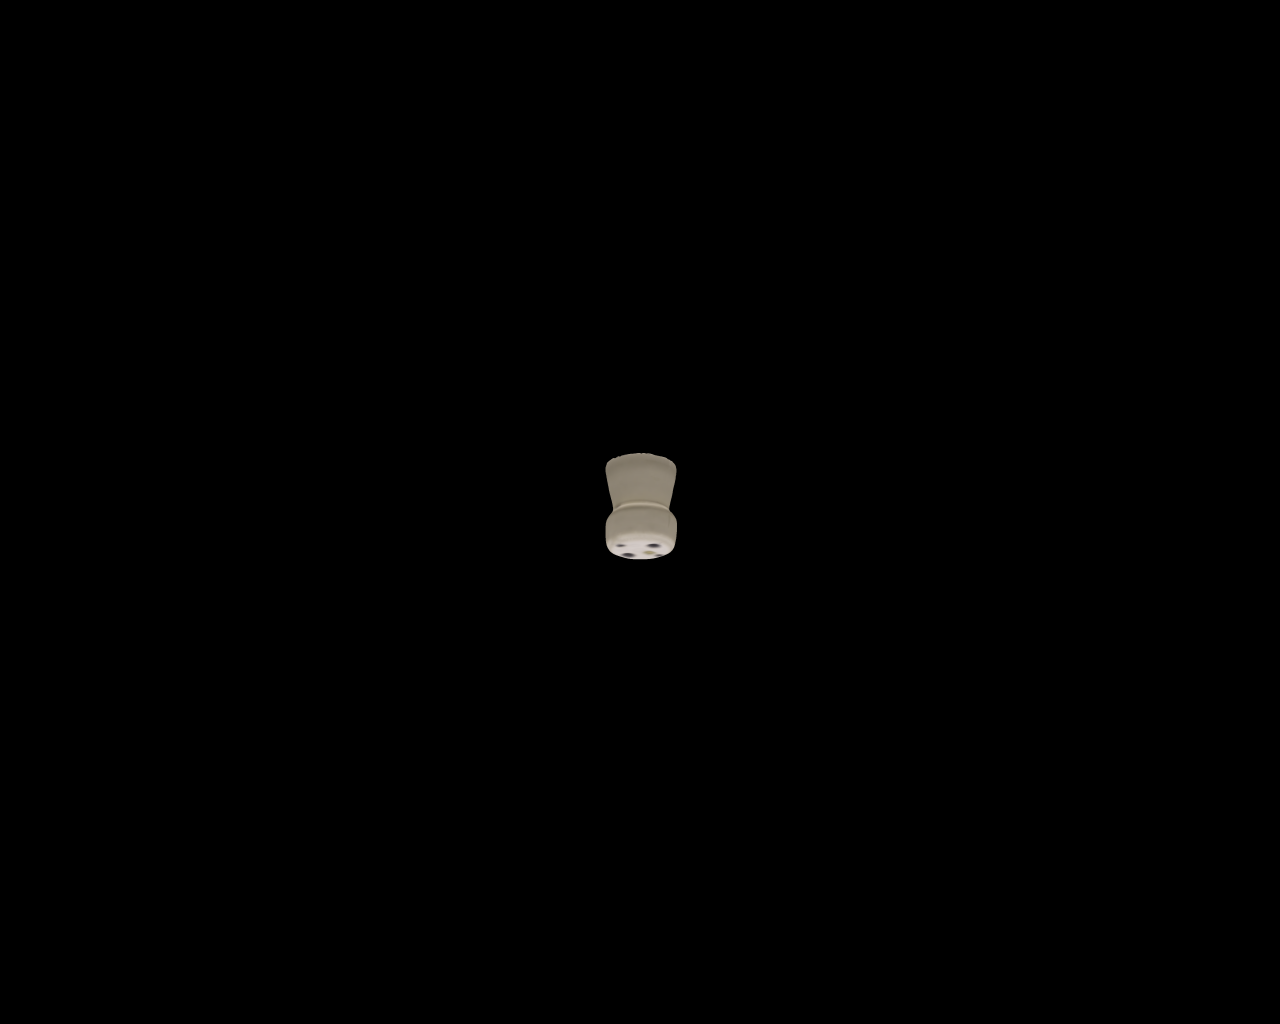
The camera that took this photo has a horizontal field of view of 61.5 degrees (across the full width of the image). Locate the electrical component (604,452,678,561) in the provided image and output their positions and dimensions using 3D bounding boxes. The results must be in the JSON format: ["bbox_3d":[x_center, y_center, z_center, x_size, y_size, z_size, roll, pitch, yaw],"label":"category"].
[{"bbox_3d":[0.001,-0.003,0.650,0.045,0.055,0.044,0,-22,0],"label":"electrical component"}]
